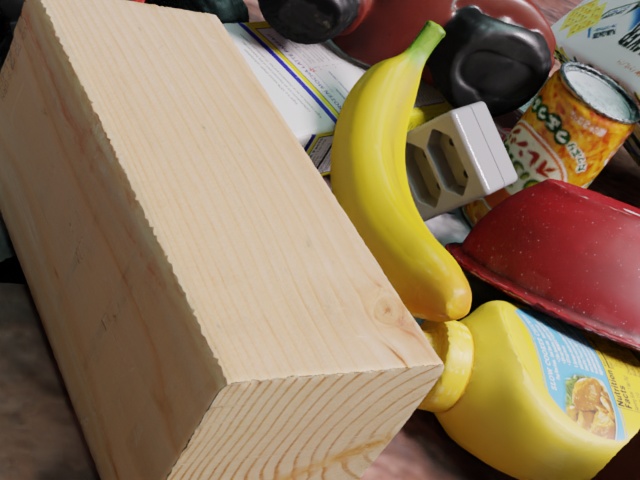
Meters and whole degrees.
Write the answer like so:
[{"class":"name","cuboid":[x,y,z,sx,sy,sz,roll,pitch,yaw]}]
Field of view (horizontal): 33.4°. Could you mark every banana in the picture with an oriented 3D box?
[{"class":"banana","cuboid":[0.034,-0.029,0.507,0.037,0.070,0.198,25,42,-25]}]

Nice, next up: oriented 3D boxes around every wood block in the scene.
[{"class":"wood block","cuboid":[-0.055,0.001,0.413,0.090,0.090,0.206,1,43,-38]}]

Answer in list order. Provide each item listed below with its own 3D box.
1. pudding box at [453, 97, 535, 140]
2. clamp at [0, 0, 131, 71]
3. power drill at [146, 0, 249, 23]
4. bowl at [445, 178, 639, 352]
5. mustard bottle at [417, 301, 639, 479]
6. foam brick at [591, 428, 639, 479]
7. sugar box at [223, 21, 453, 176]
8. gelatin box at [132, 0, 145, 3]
[{"class":"pudding box","cuboid":[0.116,-0.112,0.755,0.113,0.039,0.089,43,34,15]},{"class":"clamp","cuboid":[-0.131,-0.099,0.466,0.171,0.120,0.039,12,45,-33]},{"class":"power drill","cuboid":[-0.147,-0.171,0.607,0.187,0.057,0.184,-4,46,-45]},{"class":"bowl","cuboid":[0.148,0.010,0.543,0.162,0.055,0.162,20,10,-4]},{"class":"mustard bottle","cuboid":[0.112,0.073,0.479,0.191,0.058,0.096,18,33,-19]},{"class":"foam brick","cuboid":[0.133,0.119,0.418,0.051,0.078,0.053,22,35,-15]},{"class":"sugar box","cuboid":[-0.010,-0.081,0.603,0.175,0.048,0.093,-17,58,-46]},{"class":"gelatin box","cuboid":[-0.125,-0.111,0.507,0.073,0.089,0.030,11,39,-29]}]
